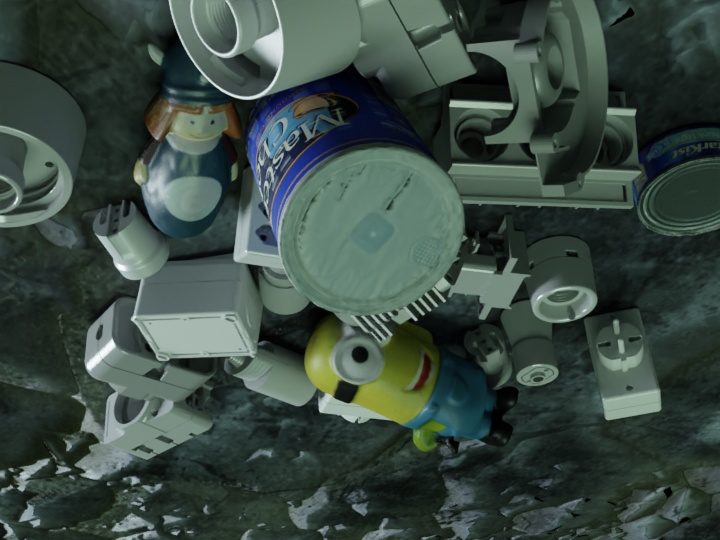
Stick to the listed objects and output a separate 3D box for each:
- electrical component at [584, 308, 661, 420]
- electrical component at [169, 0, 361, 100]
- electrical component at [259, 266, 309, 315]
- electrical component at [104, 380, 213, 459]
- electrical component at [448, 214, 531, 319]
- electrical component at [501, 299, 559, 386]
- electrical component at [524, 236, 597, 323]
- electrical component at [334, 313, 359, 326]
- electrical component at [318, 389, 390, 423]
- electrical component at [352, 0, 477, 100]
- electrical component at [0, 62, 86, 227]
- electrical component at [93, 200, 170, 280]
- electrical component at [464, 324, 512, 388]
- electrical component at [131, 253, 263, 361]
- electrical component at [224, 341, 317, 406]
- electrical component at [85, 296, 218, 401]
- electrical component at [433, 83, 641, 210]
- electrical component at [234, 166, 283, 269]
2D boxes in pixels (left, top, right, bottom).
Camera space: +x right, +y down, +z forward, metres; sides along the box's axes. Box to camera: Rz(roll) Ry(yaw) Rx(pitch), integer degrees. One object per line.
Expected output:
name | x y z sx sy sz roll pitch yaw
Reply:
electrical component | 0.218 0.069 0.897 0.047 0.083 0.075 -12 143 10
electrical component | -0.053 -0.141 0.573 0.064 0.099 0.099 -33 161 -37
electrical component | -0.056 0.000 0.807 0.040 0.040 0.078 -2 144 -4
electrical component | -0.182 0.124 0.955 0.089 0.050 0.056 -28 138 29
electrical component | 0.091 -0.003 0.820 0.064 0.042 0.081 7 142 -9
electrical component | 0.143 0.063 0.895 0.044 0.065 0.044 -3 144 -2
electrical component | 0.156 0.008 0.838 0.055 0.047 0.055 -3 144 -2
electrical component | 0.000 0.000 0.810 0.079 0.044 0.077 23 136 -32
electrical component | 0.001 0.112 0.961 0.083 0.047 0.075 9 142 -18
electrical component | 0.021 -0.145 0.606 0.059 0.053 0.095 -18 142 17
electrical component | -0.229 -0.071 0.673 0.108 0.060 0.108 -3 144 -2
electrical component | -0.164 -0.022 0.767 0.040 0.040 0.046 -15 137 13
electrical component | 0.109 0.074 0.930 0.040 0.040 0.046 -10 139 7
electrical component | -0.128 0.027 0.825 0.096 0.061 0.061 -3 144 10
electrical component | -0.079 0.084 0.917 0.081 0.043 0.043 26 134 -35
electrical component | -0.172 0.068 0.876 0.095 0.053 0.059 22 136 -32
electrical component | 0.112 -0.076 0.701 0.121 0.078 0.063 1 166 -8
electrical component | -0.062 -0.034 0.745 0.047 0.065 0.077 9 169 -18
